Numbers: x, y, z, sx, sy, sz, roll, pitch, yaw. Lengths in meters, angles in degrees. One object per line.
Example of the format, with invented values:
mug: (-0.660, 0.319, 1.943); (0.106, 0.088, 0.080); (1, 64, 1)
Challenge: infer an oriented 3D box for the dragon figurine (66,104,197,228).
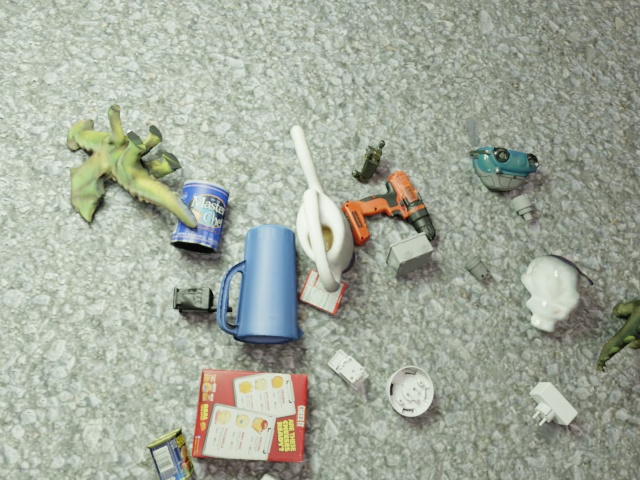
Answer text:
dragon figurine: (-0.443, -0.132, 1.130); (0.241, 0.121, 0.416); (-38, 70, 16)

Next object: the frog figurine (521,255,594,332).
frog figurine: (0.511, 0.117, 1.153); (0.160, 0.120, 0.139); (-49, 51, -8)

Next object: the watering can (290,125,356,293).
watering can: (0.003, -0.055, 1.100); (0.104, 0.222, 0.352); (-13, 74, 9)
